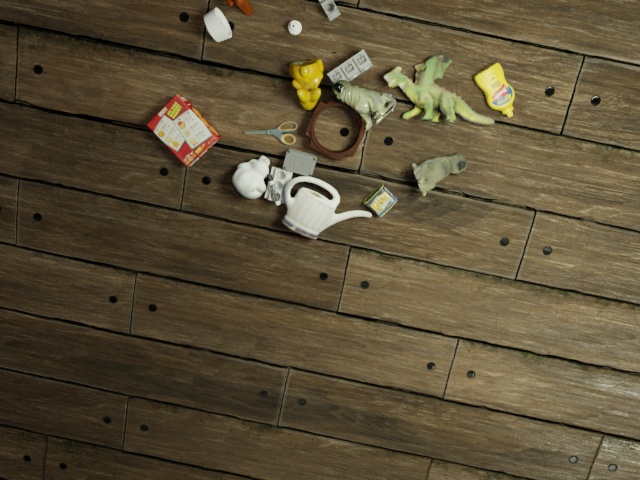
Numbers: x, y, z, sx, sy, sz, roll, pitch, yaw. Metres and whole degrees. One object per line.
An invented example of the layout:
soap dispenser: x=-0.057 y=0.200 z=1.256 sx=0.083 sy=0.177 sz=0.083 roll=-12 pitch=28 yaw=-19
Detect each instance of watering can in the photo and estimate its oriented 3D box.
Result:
watering can: x=0.006 y=-0.097 z=1.937 sx=0.346 sy=0.105 sz=0.222 roll=28 pitch=106 yaw=-14

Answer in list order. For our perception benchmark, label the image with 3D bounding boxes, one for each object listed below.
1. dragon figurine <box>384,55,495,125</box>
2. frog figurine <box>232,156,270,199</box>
dragon figurine: x=0.420 y=-0.531 z=1.813 sx=0.410 sy=0.123 sz=0.242 roll=2 pitch=96 yaw=-6
frog figurine: x=-0.245 y=-0.234 z=1.910 sx=0.157 sy=0.123 sz=0.138 roll=-39 pitch=80 yaw=23
